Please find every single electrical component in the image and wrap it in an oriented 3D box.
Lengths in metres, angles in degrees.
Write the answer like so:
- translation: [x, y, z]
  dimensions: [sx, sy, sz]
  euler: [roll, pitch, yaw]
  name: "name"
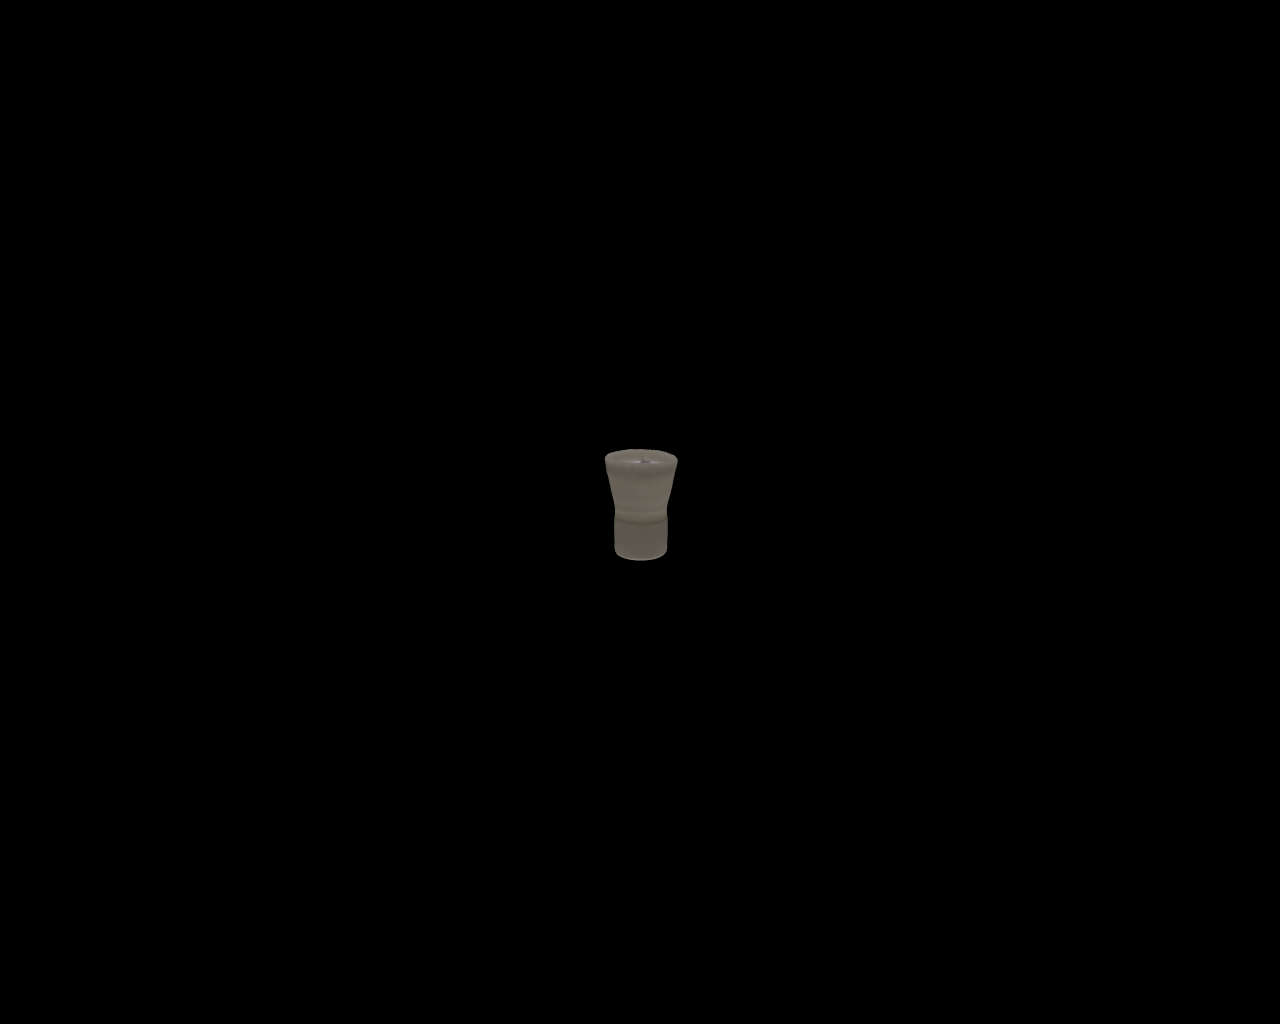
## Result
- translation: [0.001, -0.003, 0.650]
  dimensions: [0.044, 0.065, 0.044]
  euler: [0, 15, 0]
  name: "electrical component"
